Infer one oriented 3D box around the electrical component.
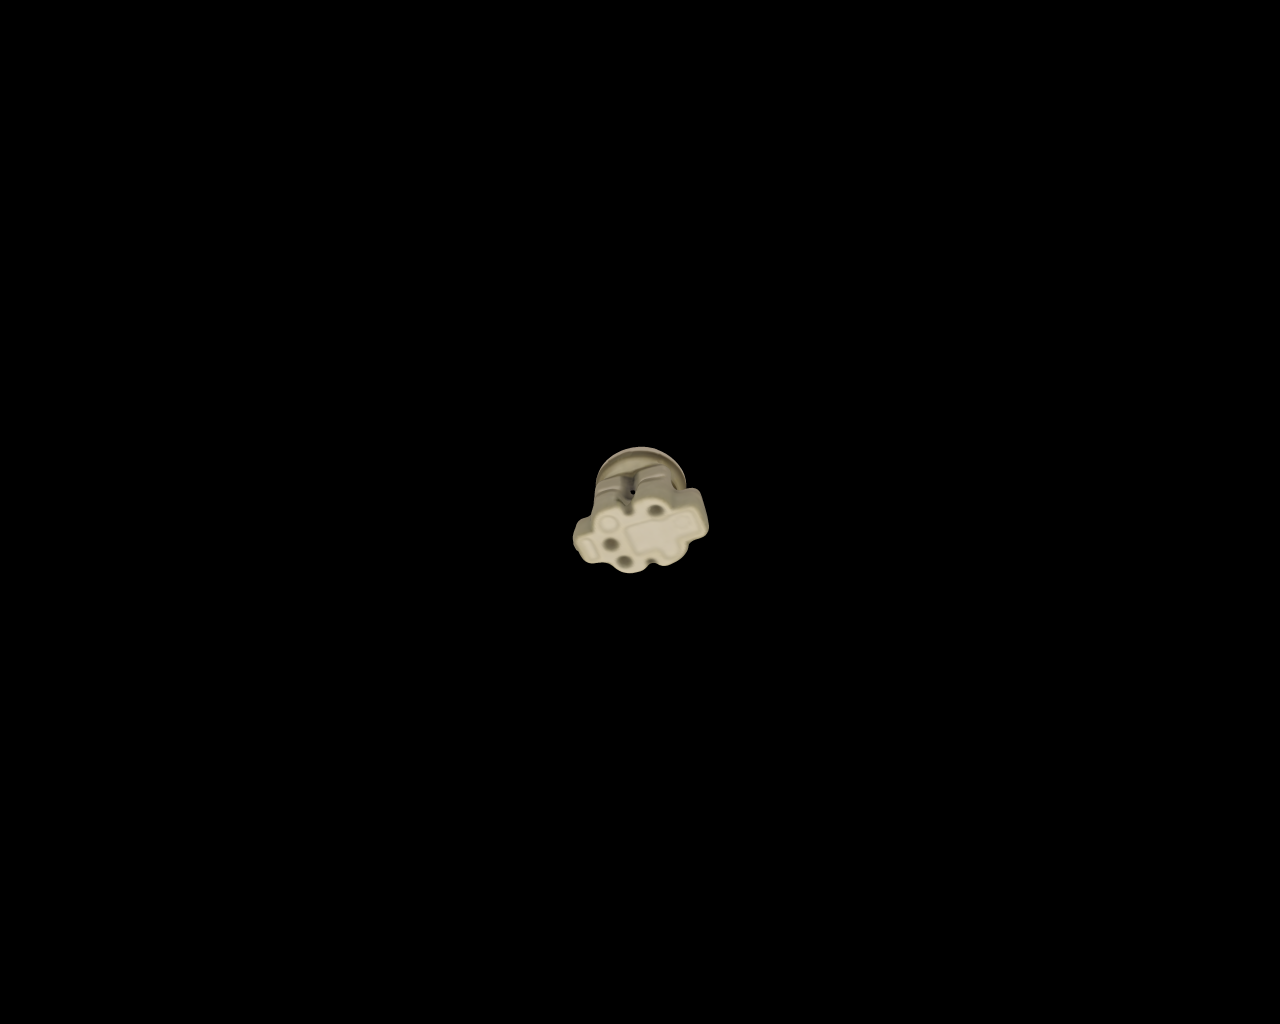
[{"bbox_3d":[0.001,-0.003,0.650,0.078,0.058,0.057,-15,36,11],"label":"electrical component"}]
